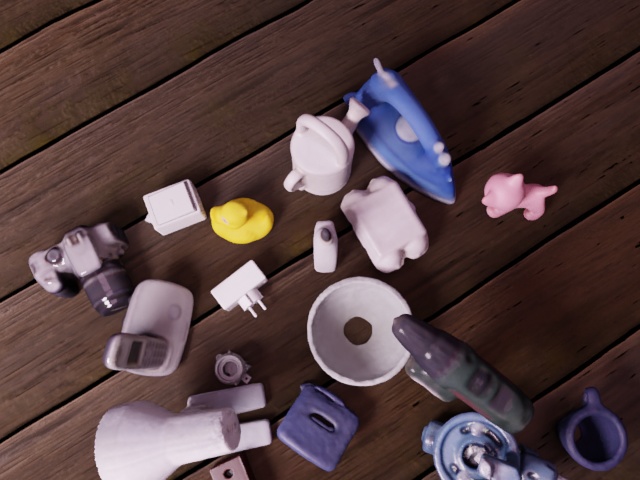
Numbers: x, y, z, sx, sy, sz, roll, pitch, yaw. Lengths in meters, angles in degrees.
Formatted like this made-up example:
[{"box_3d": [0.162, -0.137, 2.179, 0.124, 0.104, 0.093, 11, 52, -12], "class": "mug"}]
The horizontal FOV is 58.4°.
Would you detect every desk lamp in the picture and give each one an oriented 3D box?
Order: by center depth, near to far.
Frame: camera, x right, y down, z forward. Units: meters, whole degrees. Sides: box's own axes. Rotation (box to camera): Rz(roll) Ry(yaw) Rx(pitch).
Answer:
[{"box_3d": [-0.182, 0.270, 0.809, 0.203, 0.213, 0.118, -12, 80, -3], "class": "desk lamp"}]

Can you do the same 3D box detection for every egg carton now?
[{"box_3d": [0.108, -0.027, 0.941, 0.107, 0.069, 0.150, -30, 81, -6], "class": "egg carton"}]

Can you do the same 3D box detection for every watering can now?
[{"box_3d": [0.007, -0.150, 0.899, 0.101, 0.194, 0.173, 20, 80, 3], "class": "watering can"}]

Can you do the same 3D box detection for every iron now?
[{"box_3d": [0.152, -0.177, 0.933, 0.119, 0.141, 0.258, -37, 82, -7], "class": "iron"}]

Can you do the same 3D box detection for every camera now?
[{"box_3d": [-0.364, 0.056, 0.903, 0.143, 0.101, 0.137, -29, 81, -6], "class": "camera"}]

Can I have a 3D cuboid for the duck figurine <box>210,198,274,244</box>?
[{"box_3d": [-0.129, -0.038, 0.931, 0.104, 0.086, 0.077, 1, 79, 0], "class": "duck figurine"}]

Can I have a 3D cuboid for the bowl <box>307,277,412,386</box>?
[{"box_3d": [0.063, 0.145, 0.906, 0.167, 0.075, 0.167, 0, 80, -1], "class": "bowl"}]

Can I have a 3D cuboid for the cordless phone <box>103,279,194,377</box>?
[{"box_3d": [-0.258, 0.128, 0.848, 0.094, 0.185, 0.148, 9, 80, 1], "class": "cordless phone"}]

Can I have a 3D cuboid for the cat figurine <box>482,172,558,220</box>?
[{"box_3d": [0.318, -0.077, 0.929, 0.128, 0.118, 0.067, 0, 79, -1], "class": "cat figurine"}]

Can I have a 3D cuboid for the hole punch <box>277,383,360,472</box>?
[{"box_3d": [-0.003, 0.281, 0.872, 0.108, 0.091, 0.101, 32, 81, 5], "class": "hole punch"}]

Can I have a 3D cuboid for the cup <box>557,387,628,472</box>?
[{"box_3d": [0.402, 0.283, 0.876, 0.091, 0.095, 0.118, 1, 80, -1], "class": "cup"}]

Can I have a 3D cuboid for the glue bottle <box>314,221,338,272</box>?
[{"box_3d": [0.008, 0.003, 0.881, 0.037, 0.173, 0.078, -3, 79, -1], "class": "glue bottle"}]

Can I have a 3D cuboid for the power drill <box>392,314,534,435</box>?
[{"box_3d": [0.188, 0.189, 0.832, 0.229, 0.208, 0.076, 35, 81, 6], "class": "power drill"}]

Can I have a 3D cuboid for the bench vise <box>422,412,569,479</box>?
[{"box_3d": [0.261, 0.308, 0.806, 0.207, 0.220, 0.121, 1, 79, 0], "class": "bench vise"}]
